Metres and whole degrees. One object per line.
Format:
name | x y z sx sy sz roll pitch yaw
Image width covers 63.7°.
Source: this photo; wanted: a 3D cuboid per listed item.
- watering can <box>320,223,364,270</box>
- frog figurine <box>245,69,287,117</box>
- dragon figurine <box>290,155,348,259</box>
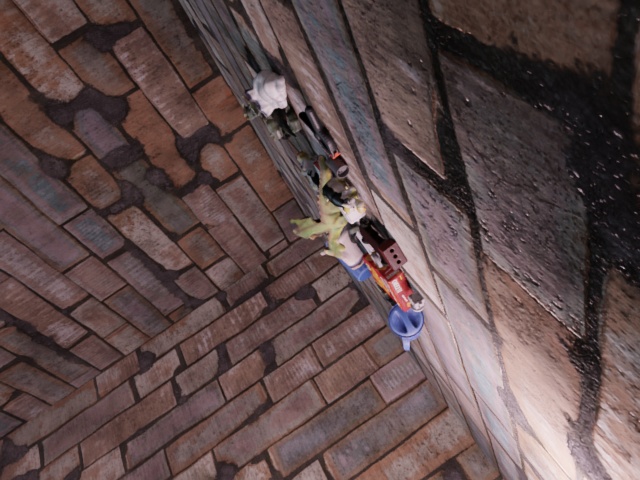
watering can | 0.096 0.031 2.103 0.222 0.103 0.355 49 -151 -14
frog figurine | -0.148 -0.484 1.634 0.157 0.124 0.138 -34 80 50
dragon figurine | 0.006 -0.092 1.830 0.403 0.243 0.124 56 -179 -31
